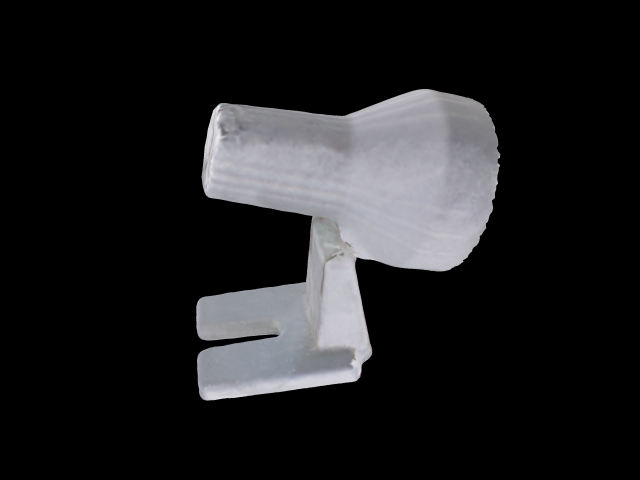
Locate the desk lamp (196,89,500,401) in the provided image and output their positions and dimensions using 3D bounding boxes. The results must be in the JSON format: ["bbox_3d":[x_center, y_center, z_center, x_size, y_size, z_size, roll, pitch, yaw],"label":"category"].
[{"bbox_3d":[0.004,0.001,0.400,0.203,0.214,0.117,-7,39,-9],"label":"desk lamp"}]
